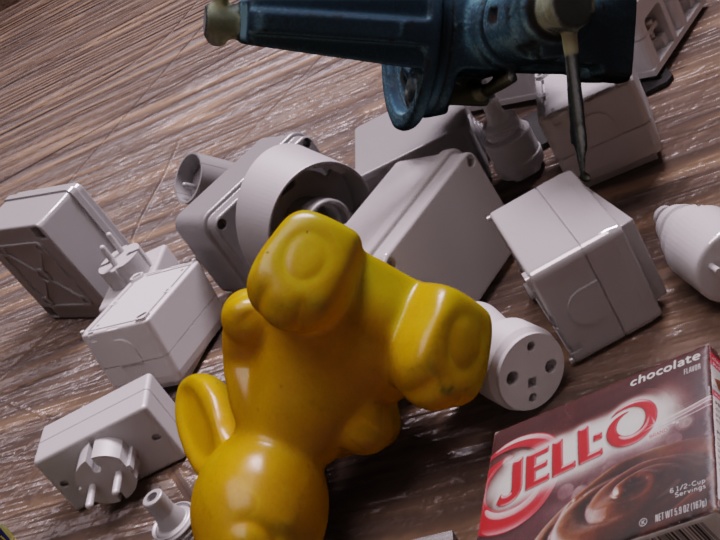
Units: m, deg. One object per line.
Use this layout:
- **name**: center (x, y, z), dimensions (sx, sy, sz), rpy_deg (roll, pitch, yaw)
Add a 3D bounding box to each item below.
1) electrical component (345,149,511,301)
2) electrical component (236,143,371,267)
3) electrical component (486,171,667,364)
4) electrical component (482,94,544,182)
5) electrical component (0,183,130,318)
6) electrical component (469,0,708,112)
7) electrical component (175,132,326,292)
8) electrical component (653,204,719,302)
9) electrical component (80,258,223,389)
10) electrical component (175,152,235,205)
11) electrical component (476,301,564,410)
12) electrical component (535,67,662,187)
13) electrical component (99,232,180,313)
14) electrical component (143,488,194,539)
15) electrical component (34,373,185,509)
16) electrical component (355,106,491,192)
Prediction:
- **electrical component**: center (0.037, -0.011, 0.644), dimensions (0.057, 0.078, 0.113), rpy_deg (-5, 38, 47)
- **electrical component**: center (-0.039, -0.035, 0.745), dimensions (0.099, 0.099, 0.064), rpy_deg (-44, 35, -21)
- **electrical component**: center (0.115, -0.008, 0.577), dimensions (0.061, 0.061, 0.096), rpy_deg (-30, 27, 6)
- **electrical component**: center (0.099, -0.091, 0.729), dimensions (0.035, 0.061, 0.035), rpy_deg (-25, 28, 15)
- **electrical component**: center (-0.252, -0.014, 0.917), dimensions (0.109, 0.108, 0.056), rpy_deg (-3, 42, 44)
- **electrical component**: center (0.152, -0.186, 0.823), dimensions (0.186, 0.060, 0.105), rpy_deg (-4, 37, 44)
- **electrical component**: center (-0.070, -0.042, 0.806), dimensions (0.113, 0.078, 0.057), rpy_deg (-47, 28, -25)
- **electrical component**: center (0.174, -0.014, 0.548), dimensions (0.040, 0.040, 0.078), rpy_deg (-32, 27, 1)
- **electrical component**: center (-0.141, 0.039, 0.774), dimensions (0.062, 0.061, 0.096), rpy_deg (-13, 26, 29)
- **electrical component**: center (-0.109, -0.069, 0.901), dimensions (0.043, 0.081, 0.043), rpy_deg (-17, 68, 49)
- **electrical component**: center (0.072, 0.044, 0.554), dimensions (0.045, 0.045, 0.055), rpy_deg (-40, 29, -15)
- **electrical component**: center (0.154, -0.102, 0.697), dimensions (0.062, 0.061, 0.096), rpy_deg (-23, 25, 19)
- **electrical component**: center (-0.178, 0.005, 0.843), dimensions (0.047, 0.076, 0.065), rpy_deg (-22, 29, 19)
- **electrical component**: center (-0.090, 0.136, 0.552), dimensions (0.035, 0.061, 0.035), rpy_deg (-25, 28, 15)
- **electrical component**: center (-0.155, 0.118, 0.666), dimensions (0.083, 0.047, 0.075), rpy_deg (-27, 28, 10)
- **electrical component**: center (0.046, -0.086, 0.790), dimensions (0.100, 0.048, 0.099), rpy_deg (-25, 28, 14)
